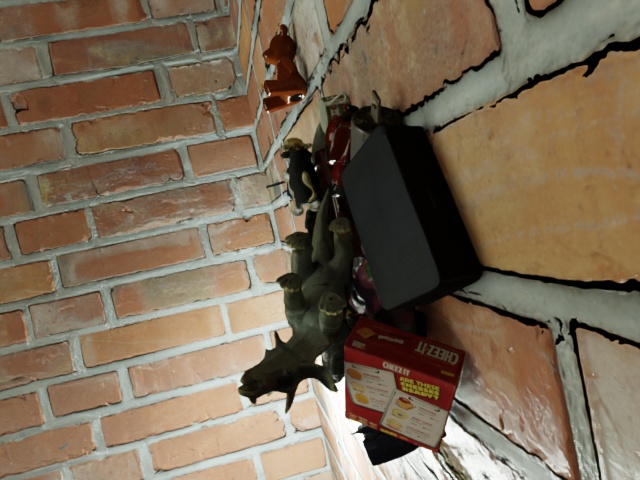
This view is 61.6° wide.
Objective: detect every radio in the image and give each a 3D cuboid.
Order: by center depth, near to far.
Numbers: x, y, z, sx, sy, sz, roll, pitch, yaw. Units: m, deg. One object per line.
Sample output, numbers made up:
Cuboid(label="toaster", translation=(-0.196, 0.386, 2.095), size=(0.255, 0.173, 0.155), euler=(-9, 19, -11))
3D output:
Cuboid(label="radio", translation=(0.111, -0.027, 0.718), size=(0.131, 0.073, 0.229), euler=(-46, 53, 52))

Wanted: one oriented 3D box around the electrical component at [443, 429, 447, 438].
Cuboid(label="electrical component", translation=(0.195, 0.303, 0.942), size=(0.063, 0.021, 0.094), euler=(93, 162, -58))

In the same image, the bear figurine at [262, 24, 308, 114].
Cuboid(label="bear figurine", translation=(-0.109, -0.449, 1.402), size=(0.120, 0.132, 0.196), euler=(121, 129, -71))

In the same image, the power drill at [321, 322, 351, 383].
Cuboid(label="power drill", translation=(0.005, 0.199, 1.186), size=(0.231, 0.086, 0.207), euler=(98, 154, -61))

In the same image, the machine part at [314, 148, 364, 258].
Cuboid(label="machine part", translation=(0.050, -0.077, 1.090), size=(0.201, 0.087, 0.201), euler=(91, 164, -51))

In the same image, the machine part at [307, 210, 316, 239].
Cuboid(label="machine part", translation=(-0.002, -0.003, 1.125), size=(0.139, 0.039, 0.084), euler=(-114, 19, -55))

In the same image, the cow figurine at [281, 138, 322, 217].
Cuboid(label="cow figurine", translation=(-0.041, -0.139, 1.067), size=(0.098, 0.068, 0.167), euler=(108, 148, -73))

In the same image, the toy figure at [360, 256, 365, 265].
Cuboid(label="toy figure", translation=(0.104, 0.072, 1.069), size=(0.064, 0.058, 0.154), euler=(34, 146, 26))

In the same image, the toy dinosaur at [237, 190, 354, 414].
Cuboid(label="toy dinosaur", translation=(-0.003, 0.094, 0.879), size=(0.405, 0.131, 0.192), euler=(-68, -15, -50))

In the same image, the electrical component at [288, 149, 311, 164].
Cuboid(label="electrical component", translation=(-0.045, -0.169, 1.188), size=(0.119, 0.048, 0.074), euler=(-108, 12, -54))

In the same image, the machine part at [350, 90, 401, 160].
Cuboid(label="machine part", translation=(0.086, -0.121, 0.851), size=(0.243, 0.079, 0.079), euler=(89, 165, -47))

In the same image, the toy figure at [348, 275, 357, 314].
Cuboid(label="toy figure", translation=(0.054, 0.102, 1.323), size=(0.180, 0.082, 0.089), euler=(-104, 25, -53))

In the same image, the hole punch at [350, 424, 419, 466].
Cuboid(label="hole punch", translation=(0.139, 0.399, 1.088), size=(0.115, 0.142, 0.092), euler=(72, 179, -71))

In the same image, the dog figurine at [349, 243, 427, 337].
Cuboid(label="dog figurine", translation=(0.114, 0.068, 0.861), size=(0.219, 0.108, 0.192), euler=(92, 163, -49))

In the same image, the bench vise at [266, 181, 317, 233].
Cuboid(label="bench vise", translation=(-0.027, -0.114, 1.321), size=(0.241, 0.129, 0.223), euler=(19, 116, 58))

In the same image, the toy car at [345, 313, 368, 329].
Cuboid(label="toy car", translation=(0.094, 0.176, 1.160), size=(0.202, 0.089, 0.053), euler=(127, 129, -75))

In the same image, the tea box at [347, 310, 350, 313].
Cuboid(label="tea box", translation=(0.062, 0.243, 1.408), size=(0.068, 0.098, 0.169), euler=(-119, 17, -62))

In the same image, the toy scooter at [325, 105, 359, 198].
Cuboid(label="toy scooter", translation=(0.048, -0.175, 0.943), size=(0.135, 0.075, 0.184), euler=(103, 173, -49))
